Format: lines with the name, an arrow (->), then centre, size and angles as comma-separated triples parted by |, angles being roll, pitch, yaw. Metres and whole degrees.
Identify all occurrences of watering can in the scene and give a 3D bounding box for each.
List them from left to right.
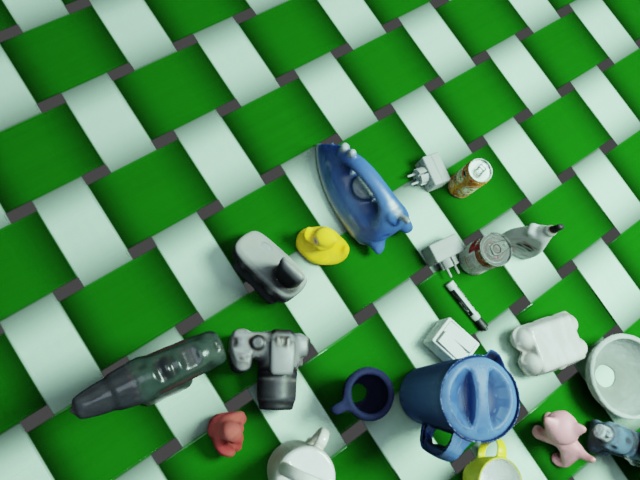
watering can -> -0.027, 0.394, 0.930 | 0.101, 0.194, 0.173 | 8, 74, -10

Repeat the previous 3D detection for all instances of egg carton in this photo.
egg carton -> 0.457, 0.209, 1.148 | 0.150, 0.069, 0.107 | -16, 80, -15

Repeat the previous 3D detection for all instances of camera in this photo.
camera -> -0.090, 0.228, 1.008 | 0.143, 0.100, 0.137 | 4, 75, -11

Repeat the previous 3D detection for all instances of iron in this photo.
iron -> 0.081, -0.107, 1.109 | 0.119, 0.141, 0.258 | -35, 85, -18

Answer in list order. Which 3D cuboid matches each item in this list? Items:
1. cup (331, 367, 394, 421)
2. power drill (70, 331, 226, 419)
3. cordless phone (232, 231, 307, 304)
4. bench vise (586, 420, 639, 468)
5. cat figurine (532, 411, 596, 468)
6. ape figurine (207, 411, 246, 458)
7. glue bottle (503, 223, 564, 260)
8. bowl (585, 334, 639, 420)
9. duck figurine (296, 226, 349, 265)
cup -> 0.066, 0.283, 1.031 | 0.118, 0.095, 0.091 | -23, 81, -16
power drill -> -0.264, 0.220, 0.916 | 0.230, 0.208, 0.075 | -24, 82, -17
cordless phone -> -0.083, 0.037, 1.013 | 0.147, 0.185, 0.094 | 40, 72, 0
bench vise -> 0.619, 0.398, 1.055 | 0.207, 0.219, 0.121 | 2, 75, -11
cat figurine -> 0.465, 0.372, 1.082 | 0.067, 0.117, 0.128 | -39, 86, -18
ape figurine -> -0.153, 0.327, 0.974 | 0.076, 0.092, 0.078 | 39, 72, 0
glue bottle -> 0.429, -0.006, 1.142 | 0.078, 0.173, 0.037 | 25, 72, -5
bowl -> 0.601, 0.276, 1.159 | 0.167, 0.074, 0.167 | 3, 75, -11
duck figurine -> 0.010, 0.004, 1.094 | 0.104, 0.086, 0.077 | 20, 73, -6
